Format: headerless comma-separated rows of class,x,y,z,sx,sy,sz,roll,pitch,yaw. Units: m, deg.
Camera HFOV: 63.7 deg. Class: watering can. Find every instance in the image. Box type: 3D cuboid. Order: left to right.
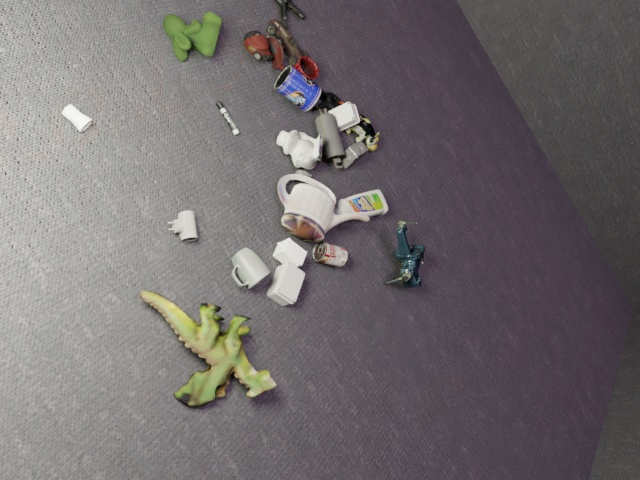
watering can,0.005,-0.086,1.704,0.346,0.102,0.229,29,53,-13

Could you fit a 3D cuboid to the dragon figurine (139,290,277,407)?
dragon figurine,-0.291,0.295,1.303,0.408,0.121,0.247,22,66,-23

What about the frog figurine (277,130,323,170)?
frog figurine,-0.072,-0.312,1.778,0.159,0.121,0.139,6,72,-1
